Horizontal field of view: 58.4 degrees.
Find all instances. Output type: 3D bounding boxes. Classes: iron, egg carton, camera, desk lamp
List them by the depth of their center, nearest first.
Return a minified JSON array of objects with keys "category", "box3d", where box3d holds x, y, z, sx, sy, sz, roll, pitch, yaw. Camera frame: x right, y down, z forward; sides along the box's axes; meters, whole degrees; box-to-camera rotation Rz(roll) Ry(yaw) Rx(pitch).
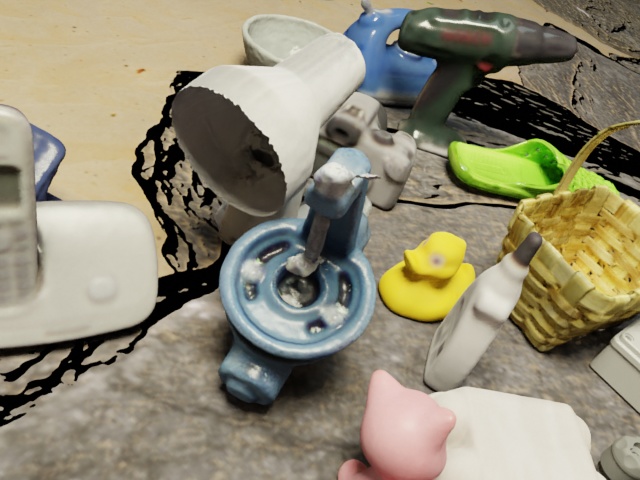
[{"category":"egg carton","box3d":[0.149,0.176,0.448,0.150,0.069,0.107,12,41,-12]},{"category":"desk lamp","box3d":[-0.039,-0.079,0.532,0.117,0.213,0.204,34,42,14]},{"category":"camera","box3d":[0.057,-0.131,0.719,0.143,0.101,0.137,26,41,5]},{"category":"iron","box3d":[0.144,-0.301,0.911,0.259,0.141,0.118,-4,47,-27]}]

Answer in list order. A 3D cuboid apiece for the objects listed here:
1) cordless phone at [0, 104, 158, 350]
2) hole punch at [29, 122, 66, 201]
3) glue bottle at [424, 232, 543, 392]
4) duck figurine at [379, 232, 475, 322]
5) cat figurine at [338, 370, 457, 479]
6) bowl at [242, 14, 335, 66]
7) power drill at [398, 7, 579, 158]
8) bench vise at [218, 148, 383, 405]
[{"category":"cordless phone","box3d":[-0.190,-0.011,0.414,0.148,0.185,0.094,-8,48,-30]},{"category":"hole punch","box3d":[-0.282,-0.049,0.488,0.108,0.091,0.101,22,40,0]},{"category":"glue bottle","box3d":[0.142,0.058,0.493,0.037,0.173,0.078,26,40,5]},{"category":"duck figurine","box3d":[0.119,0.029,0.582,0.105,0.086,0.077,-2,46,-25]},{"category":"cat figurine","box3d":[0.057,0.159,0.388,0.067,0.118,0.127,10,42,-13]},{"category":"bowl","box3d":[-0.037,-0.259,0.837,0.167,0.075,0.167,12,41,-11]},{"category":"power drill","box3d":[0.205,-0.220,0.798,0.230,0.208,0.075,16,41,-6]},{"category":"bench vise","box3d":[-0.007,-0.002,0.457,0.121,0.219,0.207,16,41,-6]}]
